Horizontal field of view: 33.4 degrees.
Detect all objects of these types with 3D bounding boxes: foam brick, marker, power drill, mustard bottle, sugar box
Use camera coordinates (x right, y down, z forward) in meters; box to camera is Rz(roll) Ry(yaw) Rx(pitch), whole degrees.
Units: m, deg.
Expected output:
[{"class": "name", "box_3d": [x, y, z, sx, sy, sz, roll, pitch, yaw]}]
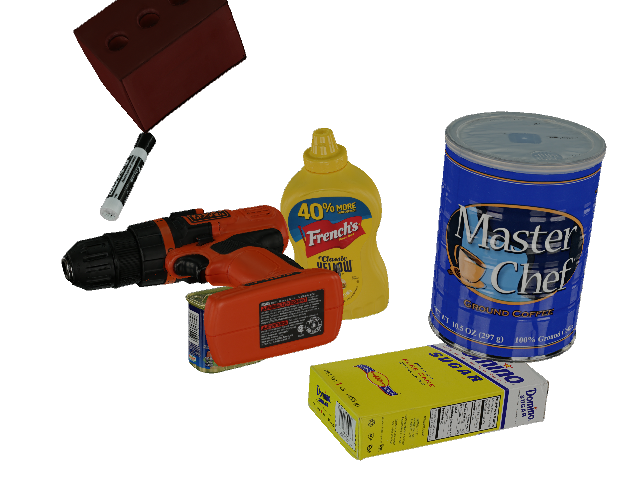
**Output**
[{"class": "foam brick", "box_3d": [-0.092, -0.113, 0.616, 0.078, 0.053, 0.051, -39, -27, -10]}, {"class": "marker", "box_3d": [-0.193, -0.068, 1.077, 0.020, 0.121, 0.020, 9, -43, 8]}, {"class": "power drill", "box_3d": [-0.082, 0.027, 0.792, 0.184, 0.057, 0.188, -13, 26, -24]}, {"class": "mustard bottle", "box_3d": [0.012, -0.017, 1.020, 0.096, 0.191, 0.058, -3, 29, 7]}, {"class": "sugar box", "box_3d": [0.088, 0.125, 0.878, 0.176, 0.048, 0.093, -10, 25, -23]}]

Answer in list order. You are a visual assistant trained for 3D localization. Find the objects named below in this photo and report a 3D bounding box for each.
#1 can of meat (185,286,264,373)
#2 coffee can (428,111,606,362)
[{"class": "can of meat", "box_3d": [-0.107, 0.102, 1.251, 0.101, 0.084, 0.058, -9, 19, -37]}, {"class": "coffee can", "box_3d": [0.129, -0.004, 0.715, 0.103, 0.140, 0.103, 2, 25, -1]}]
